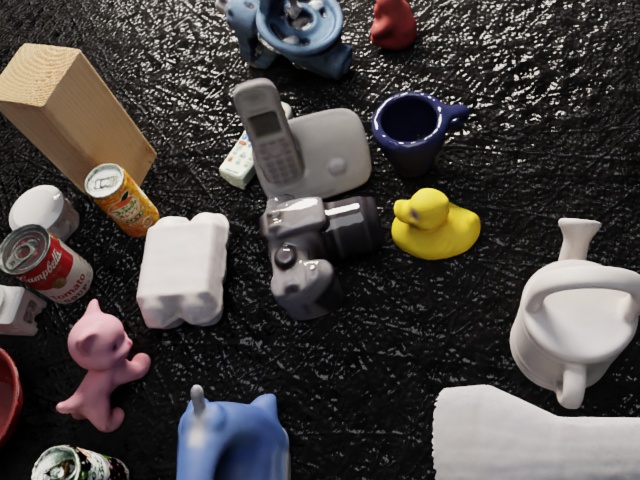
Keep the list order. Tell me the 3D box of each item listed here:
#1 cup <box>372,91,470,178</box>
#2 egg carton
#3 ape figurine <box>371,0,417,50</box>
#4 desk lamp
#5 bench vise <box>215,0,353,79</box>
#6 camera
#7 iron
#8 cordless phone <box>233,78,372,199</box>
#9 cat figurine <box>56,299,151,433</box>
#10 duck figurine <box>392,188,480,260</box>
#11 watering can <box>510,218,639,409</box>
[{"bbox_3d":[0.127,-0.126,0.714,0.117,0.095,0.091,-14,60,5],"label":"cup"},{"bbox_3d":[-0.164,0.037,0.705,0.107,0.069,0.150,-6,61,9],"label":"egg carton"},{"bbox_3d":[0.102,-0.325,0.827,0.078,0.092,0.076,-40,61,-10],"label":"ape figurine"},{"bbox_3d":[0.195,0.188,0.463,0.203,0.214,0.118,-4,62,10],"label":"desk lamp"},{"bbox_3d":[-0.067,-0.317,0.786,0.207,0.220,0.121,4,63,15],"label":"bench vise"},{"bbox_3d":[0.006,0.002,0.668,0.136,0.101,0.143,-14,60,5],"label":"camera"},{"bbox_3d":[-0.099,0.265,0.527,0.118,0.142,0.258,-6,61,9],"label":"iron"},{"bbox_3d":[-0.020,-0.129,0.695,0.147,0.185,0.094,-18,60,3],"label":"cordless phone"},{"bbox_3d":[-0.252,0.138,0.641,0.067,0.118,0.128,12,66,18],"label":"cat figurine"},{"bbox_3d":[0.133,-0.026,0.664,0.104,0.086,0.077,3,63,14],"label":"duck figurine"},{"bbox_3d":[0.235,0.062,0.532,0.101,0.194,0.172,-14,60,5],"label":"watering can"}]
